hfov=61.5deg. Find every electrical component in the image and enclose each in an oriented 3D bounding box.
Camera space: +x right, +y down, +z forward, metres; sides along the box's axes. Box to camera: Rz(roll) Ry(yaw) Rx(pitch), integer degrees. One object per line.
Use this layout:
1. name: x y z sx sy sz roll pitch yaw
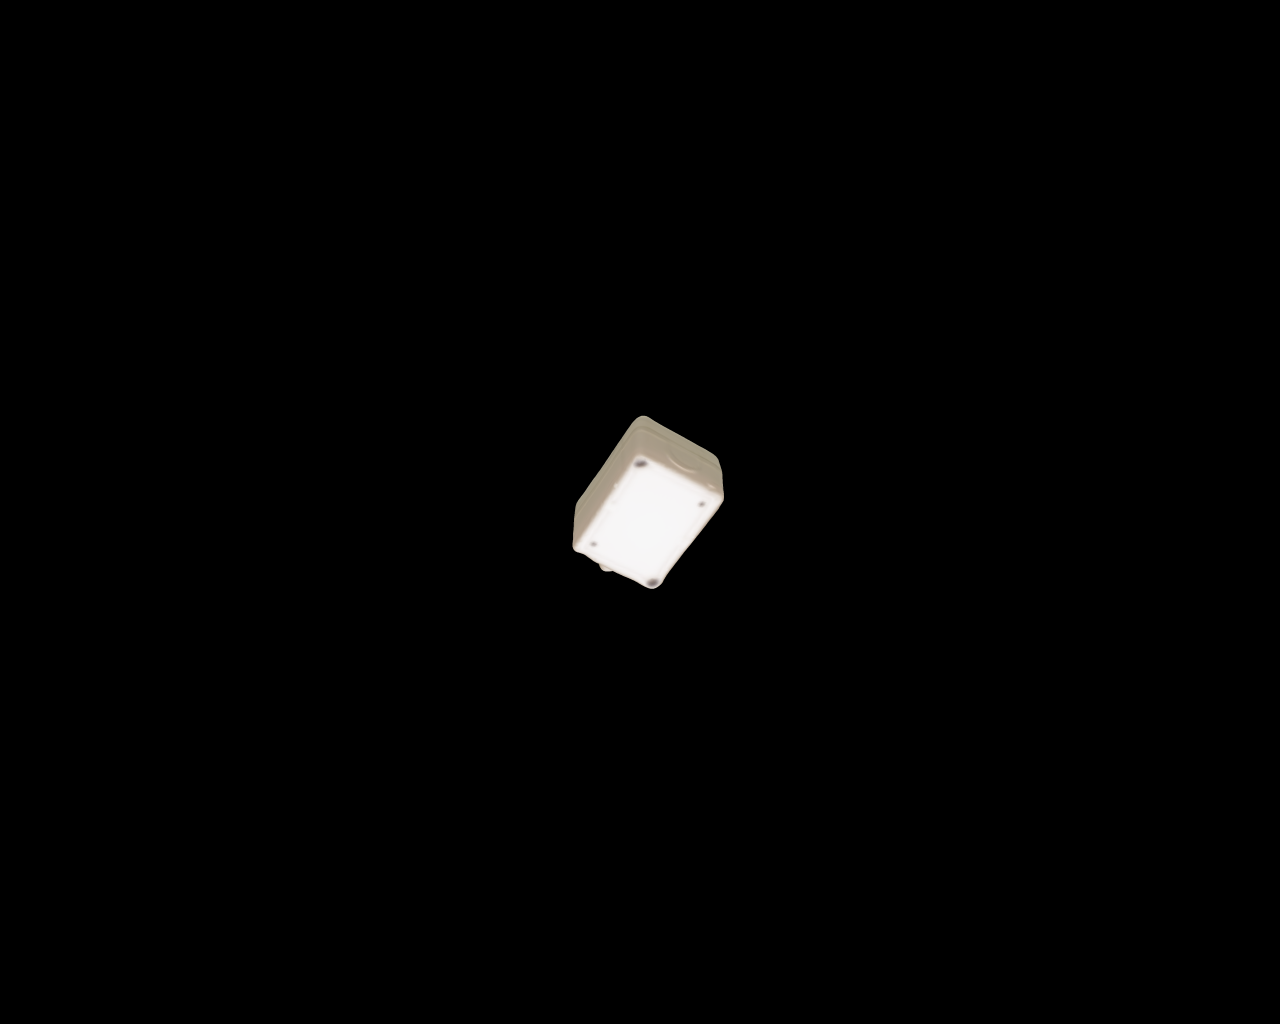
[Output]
1. electrical component: 0.001 -0.003 0.650 0.062 0.096 0.061 28 28 -16
